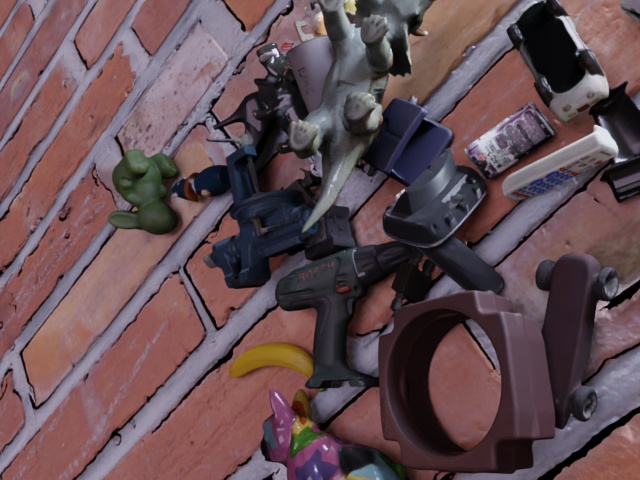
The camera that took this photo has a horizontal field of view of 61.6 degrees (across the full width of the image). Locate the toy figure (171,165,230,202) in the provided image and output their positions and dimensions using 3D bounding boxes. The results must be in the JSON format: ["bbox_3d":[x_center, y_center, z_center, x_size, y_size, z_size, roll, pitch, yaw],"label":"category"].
[{"bbox_3d":[-0.233,-0.107,1.057,0.155,0.064,0.057,-12,110,38],"label":"toy figure"}]

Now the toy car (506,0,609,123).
[{"bbox_3d":[0.301,-0.238,0.690,0.073,0.056,0.202,-33,47,32],"label":"toy car"}]

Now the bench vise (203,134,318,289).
[{"bbox_3d":[-0.112,-0.049,0.871,0.224,0.129,0.240,-25,75,41],"label":"bench vise"}]

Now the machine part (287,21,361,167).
[{"bbox_3d":[0.012,-0.227,0.848,0.079,0.079,0.243,-15,101,32],"label":"machine part"}]

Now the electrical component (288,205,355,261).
[{"bbox_3d":[-0.002,-0.003,0.867,0.119,0.047,0.075,-33,59,45],"label":"electrical component"}]

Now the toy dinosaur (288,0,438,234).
[{"bbox_3d":[0.049,-0.196,0.749,0.131,0.192,0.404,19,89,22],"label":"toy dinosaur"}]

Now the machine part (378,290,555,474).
[{"bbox_3d":[0.169,0.172,0.652,0.201,0.087,0.201,-25,60,47],"label":"machine part"}]

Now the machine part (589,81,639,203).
[{"bbox_3d":[0.365,-0.118,0.641,0.084,0.039,0.139,-24,67,35],"label":"machine part"}]

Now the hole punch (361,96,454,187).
[{"bbox_3d":[0.115,-0.149,0.799,0.116,0.092,0.142,39,106,39],"label":"hole punch"}]

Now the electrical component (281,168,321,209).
[{"bbox_3d":[-0.034,-0.073,0.916,0.078,0.045,0.102,46,112,4],"label":"electrical component"}]

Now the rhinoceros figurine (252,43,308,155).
[{"bbox_3d":[-0.057,-0.237,0.910,0.112,0.073,0.190,-28,88,42],"label":"rhinoceros figurine"}]

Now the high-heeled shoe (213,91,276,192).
[{"bbox_3d":[-0.101,-0.150,0.984,0.145,0.086,0.248,-21,83,-2],"label":"high-heeled shoe"}]

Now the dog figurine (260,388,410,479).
[{"bbox_3d":[0.008,0.296,0.752,0.191,0.108,0.219,-40,59,21],"label":"dog figurine"}]

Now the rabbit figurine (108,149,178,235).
[{"bbox_3d":[-0.367,-0.080,1.113,0.159,0.121,0.170,-33,76,18],"label":"rabbit figurine"}]

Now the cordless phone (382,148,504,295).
[{"bbox_3d":[0.191,-0.017,0.721,0.184,0.146,0.088,43,151,7],"label":"cordless phone"}]

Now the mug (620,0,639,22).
[{"bbox_3d":[0.419,-0.304,0.627,0.110,0.081,0.107,47,118,28],"label":"mug"}]

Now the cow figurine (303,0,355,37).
[{"bbox_3d":[0.024,-0.414,0.922,0.167,0.068,0.098,-56,35,-9],"label":"cow figurine"}]

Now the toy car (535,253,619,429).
[{"bbox_3d":[0.289,0.115,0.629,0.089,0.053,0.202,5,83,52],"label":"toy car"}]

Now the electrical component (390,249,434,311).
[{"bbox_3d":[0.128,0.062,0.747,0.021,0.063,0.094,12,70,44],"label":"electrical component"}]

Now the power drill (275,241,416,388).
[{"bbox_3d":[0.042,0.114,0.790,0.232,0.086,0.207,-11,77,24],"label":"power drill"}]
